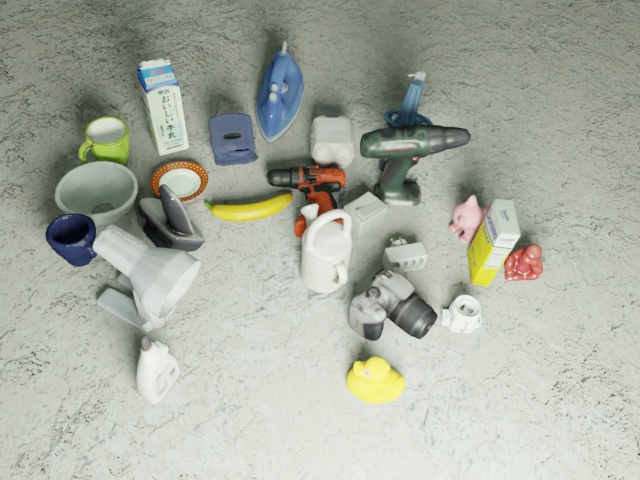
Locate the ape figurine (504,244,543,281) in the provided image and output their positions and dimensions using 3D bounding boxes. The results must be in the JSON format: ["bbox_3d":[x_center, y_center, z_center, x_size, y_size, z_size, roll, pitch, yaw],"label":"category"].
[{"bbox_3d":[0.431,0.043,1.192,0.077,0.092,0.076,34,56,21],"label":"ape figurine"}]

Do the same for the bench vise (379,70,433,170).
[{"bbox_3d":[0.211,-0.268,1.339,0.121,0.220,0.207,6,51,0],"label":"bench vise"}]

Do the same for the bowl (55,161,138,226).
[{"bbox_3d":[-0.469,-0.086,1.222,0.167,0.075,0.167,3,51,-3],"label":"bowl"}]

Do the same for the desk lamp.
[{"bbox_3d":[-0.313,0.073,1.019,0.203,0.213,0.118,24,53,14],"label":"desk lamp"}]

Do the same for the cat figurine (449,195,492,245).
[{"bbox_3d":[0.334,-0.052,1.242,0.128,0.118,0.067,-20,55,-20],"label":"cat figurine"}]

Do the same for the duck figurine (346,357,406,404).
[{"bbox_3d":[0.102,0.238,1.007,0.104,0.086,0.077,9,51,2],"label":"duck figurine"}]

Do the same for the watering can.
[{"bbox_3d":[0.008,0.005,1.117,0.172,0.194,0.101,39,58,23],"label":"watering can"}]

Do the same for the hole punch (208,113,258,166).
[{"bbox_3d":[-0.206,-0.240,1.360,0.109,0.091,0.101,-8,52,-12],"label":"hole punch"}]

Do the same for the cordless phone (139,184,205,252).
[{"bbox_3d":[-0.306,-0.063,1.148,0.147,0.185,0.094,39,58,24],"label":"cordless phone"}]

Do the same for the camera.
[{"bbox_3d":[0.145,0.130,1.089,0.136,0.101,0.143,37,57,23],"label":"camera"}]

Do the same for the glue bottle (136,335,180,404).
[{"bbox_3d":[-0.274,0.203,0.944,0.037,0.173,0.078,25,53,15],"label":"glue bottle"}]

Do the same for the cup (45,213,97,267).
[{"bbox_3d":[-0.471,0.015,1.127,0.117,0.095,0.092,34,56,21],"label":"cup"}]

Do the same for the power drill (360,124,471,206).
[{"bbox_3d":[0.198,-0.172,1.267,0.229,0.208,0.075,3,51,-3],"label":"power drill"}]

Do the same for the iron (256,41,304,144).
[{"bbox_3d":[-0.106,-0.379,1.449,0.118,0.141,0.258,7,51,0],"label":"iron"}]

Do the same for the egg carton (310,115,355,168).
[{"bbox_3d":[0.029,-0.243,1.398,0.107,0.069,0.150,0,51,-5],"label":"egg carton"}]
